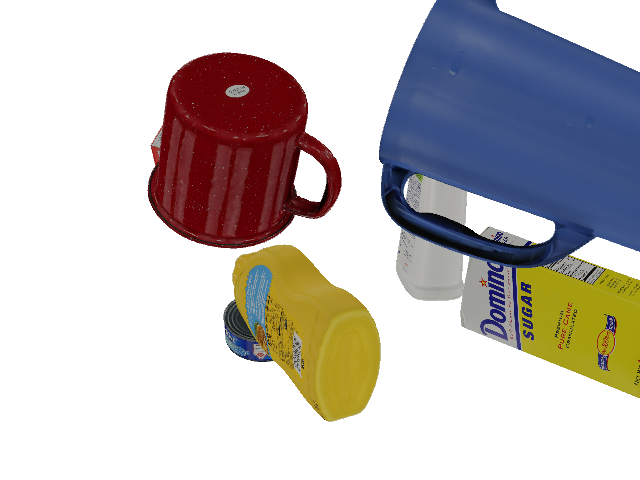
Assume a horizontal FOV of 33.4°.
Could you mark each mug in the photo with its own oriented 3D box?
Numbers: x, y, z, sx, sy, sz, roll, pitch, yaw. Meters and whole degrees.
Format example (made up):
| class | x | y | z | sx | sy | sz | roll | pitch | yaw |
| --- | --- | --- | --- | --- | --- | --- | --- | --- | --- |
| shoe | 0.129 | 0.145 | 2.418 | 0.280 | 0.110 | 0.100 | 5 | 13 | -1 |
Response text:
| class | x | y | z | sx | sy | sz | roll | pitch | yaw |
| --- | --- | --- | --- | --- | --- | --- | --- | --- | --- |
| mug | -0.042 | -0.051 | 0.629 | 0.117 | 0.082 | 0.093 | 25 | 46 | 10 |

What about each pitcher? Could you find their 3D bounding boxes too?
| class | x | y | z | sx | sy | sz | roll | pitch | yaw |
| --- | --- | --- | --- | --- | --- | --- | --- | --- | --- |
| pitcher | 0.167 | -0.063 | 0.747 | 0.243 | 0.149 | 0.144 | 24 | 48 | 9 |

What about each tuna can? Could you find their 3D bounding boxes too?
| class | x | y | z | sx | sy | sz | roll | pitch | yaw |
| --- | --- | --- | --- | --- | --- | --- | --- | --- | --- |
| tuna can | -0.065 | 0.096 | 1.190 | 0.086 | 0.034 | 0.086 | 0 | 36 | 0 |

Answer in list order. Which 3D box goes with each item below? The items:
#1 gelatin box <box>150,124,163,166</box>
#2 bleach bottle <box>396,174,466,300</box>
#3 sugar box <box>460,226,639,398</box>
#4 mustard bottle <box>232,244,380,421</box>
| class | x | y | z | sx | sy | sz | roll | pitch | yaw |
| --- | --- | --- | --- | --- | --- | --- | --- | --- | --- |
| gelatin box | -0.123 | -0.085 | 0.992 | 0.030 | 0.073 | 0.089 | 8 | 45 | 14 |
| bleach bottle | 0.132 | -0.065 | 1.190 | 0.068 | 0.251 | 0.102 | -1 | 24 | -11 |
| sugar box | 0.211 | 0.061 | 0.929 | 0.176 | 0.093 | 0.048 | 19 | 34 | 26 |
| mustard bottle | -0.023 | 0.057 | 0.860 | 0.058 | 0.096 | 0.192 | -13 | 29 | -25 |
